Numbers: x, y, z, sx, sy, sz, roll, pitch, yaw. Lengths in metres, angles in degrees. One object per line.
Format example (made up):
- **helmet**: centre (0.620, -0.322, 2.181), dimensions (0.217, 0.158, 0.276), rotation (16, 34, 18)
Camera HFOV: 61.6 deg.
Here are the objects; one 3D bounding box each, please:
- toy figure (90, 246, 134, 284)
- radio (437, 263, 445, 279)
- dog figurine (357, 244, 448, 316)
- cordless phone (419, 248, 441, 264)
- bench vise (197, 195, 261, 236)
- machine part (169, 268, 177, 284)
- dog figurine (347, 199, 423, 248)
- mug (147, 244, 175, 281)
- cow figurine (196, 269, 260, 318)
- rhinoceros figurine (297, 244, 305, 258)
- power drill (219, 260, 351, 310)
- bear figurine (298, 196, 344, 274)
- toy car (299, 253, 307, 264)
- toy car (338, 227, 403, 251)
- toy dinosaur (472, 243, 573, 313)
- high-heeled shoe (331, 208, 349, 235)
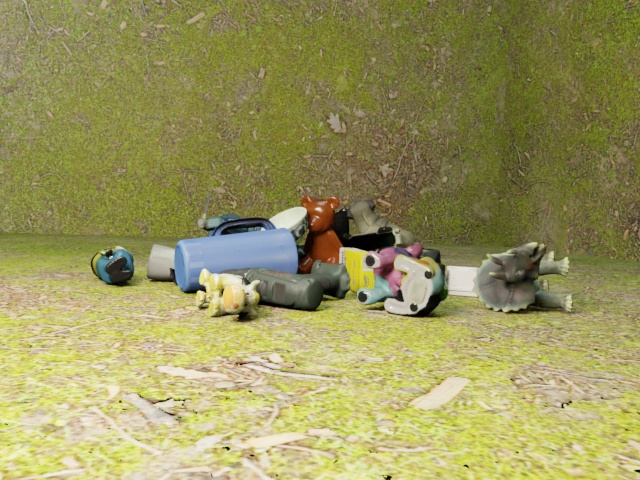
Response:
- **toy figure**: centre (-0.461, 0.055, 1.191), dimensions (0.089, 0.082, 0.180), rotation (3, 5, -23)
- **radio**: centre (0.201, 0.082, 1.285), dimensions (0.131, 0.073, 0.230), rotation (2, 3, -11)
- **dog figurine**: centre (0.174, 0.065, 1.036), dimensions (0.192, 0.108, 0.219), rotation (11, 12, 29)
- **cordless phone**: centre (0.235, 0.081, 1.486), dimensions (0.184, 0.088, 0.147), rotation (-12, 11, -30)
- **bench vise**: centre (-0.208, -0.018, 1.357), dimensions (0.224, 0.129, 0.240), rotation (-4, -16, 26)
- **machine part**: centre (-0.265, 0.071, 1.202), dimensions (0.139, 0.084, 0.039), rotation (-7, 29, -14)
- **dog figurine**: centre (0.177, -0.032, 1.470), dimensions (0.172, 0.190, 0.121), rotation (-16, 19, 20)
- **mug**: centre (-0.341, 0.064, 1.252), dimensions (0.107, 0.081, 0.109), rotation (11, -26, -7)
- **cow figurine**: centre (-0.139, 0.093, 0.889), dimensions (0.098, 0.068, 0.167), rotation (8, 1, -29)
- **rhinoceros figurine**: centre (-0.076, 0.040, 1.523), dimensions (0.073, 0.112, 0.190), rotation (7, -3, 37)
- **power drill**: centre (-0.057, 0.080, 1.052), dimensions (0.232, 0.086, 0.207), rotation (7, 1, 42)
- **bear figurine**: centre (-0.002, -0.006, 1.343), dimensions (0.120, 0.195, 0.132), rotation (6, 33, 22)
- **toy car**: centre (0.035, 0.075, 1.487), dimensions (0.202, 0.053, 0.089), rotation (2, 18, -24)
- **toy car**: centre (0.122, 0.014, 1.421), dimensions (0.202, 0.073, 0.056), rotation (-9, -23, 22)
- **toy dinosaur**: centre (0.413, 0.083, 1.150), dimensions (0.192, 0.131, 0.404), rotation (3, -3, 8)
- **high-heeled shoe**: centre (0.057, -0.005, 1.596), dimensions (0.086, 0.248, 0.145), rotation (31, 32, 12)
